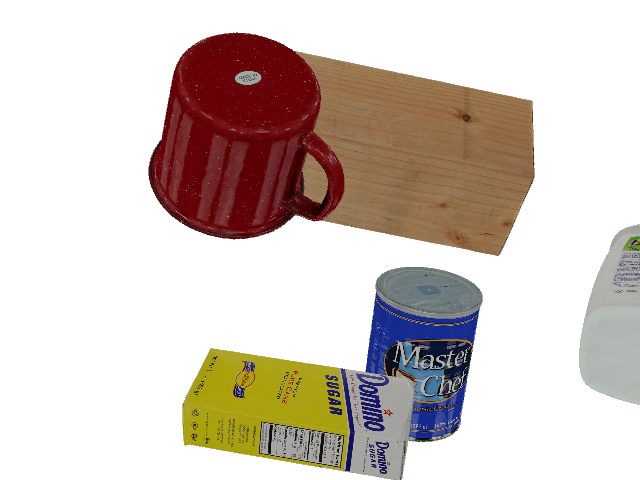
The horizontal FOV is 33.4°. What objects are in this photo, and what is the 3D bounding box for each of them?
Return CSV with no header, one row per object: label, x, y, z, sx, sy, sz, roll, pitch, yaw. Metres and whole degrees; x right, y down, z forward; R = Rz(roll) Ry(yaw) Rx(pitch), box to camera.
sugar box,-0.015,0.137,0.859,0.176,0.048,0.093,5,25,7
mug,-0.037,-0.055,0.598,0.117,0.082,0.093,35,52,13
wood block,0.048,-0.068,0.807,0.206,0.090,0.090,11,-42,-3
bleach bottle,0.246,0.035,0.747,0.103,0.068,0.250,9,20,19
coffee can,0.097,0.110,1.045,0.103,0.140,0.103,5,22,-2
